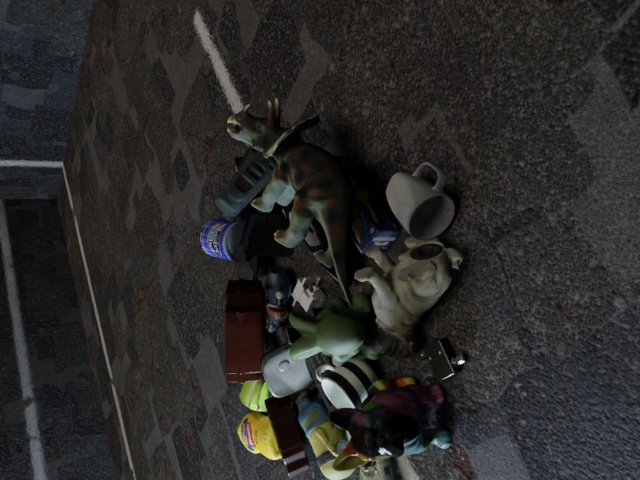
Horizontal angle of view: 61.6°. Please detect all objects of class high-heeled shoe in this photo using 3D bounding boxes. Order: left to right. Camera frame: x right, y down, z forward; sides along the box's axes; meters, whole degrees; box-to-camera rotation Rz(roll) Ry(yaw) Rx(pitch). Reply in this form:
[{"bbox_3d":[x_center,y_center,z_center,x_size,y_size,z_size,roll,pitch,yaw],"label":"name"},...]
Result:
[{"bbox_3d":[-0.002,-0.003,1.079,0.249,0.086,0.145,35,143,61],"label":"high-heeled shoe"}]

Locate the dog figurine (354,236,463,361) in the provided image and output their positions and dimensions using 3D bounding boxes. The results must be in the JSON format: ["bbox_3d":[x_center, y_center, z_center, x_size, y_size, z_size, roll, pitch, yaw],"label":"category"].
[{"bbox_3d":[0.155,0.103,0.859,0.172,0.121,0.190,-5,118,33],"label":"dog figurine"}]

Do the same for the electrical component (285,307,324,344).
[{"bbox_3d":[-0.006,0.169,1.041,0.048,0.119,0.075,-40,60,49],"label":"electrical component"}]

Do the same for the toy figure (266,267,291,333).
[{"bbox_3d":[-0.096,0.139,1.214,0.058,0.064,0.154,9,109,15],"label":"toy figure"}]

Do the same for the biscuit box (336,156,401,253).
[{"bbox_3d":[0.063,-0.069,0.972,0.203,0.063,0.059,58,134,33],"label":"biscuit box"}]

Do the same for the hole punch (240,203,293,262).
[{"bbox_3d":[-0.119,-0.029,1.188,0.092,0.116,0.142,55,134,46],"label":"hole punch"}]

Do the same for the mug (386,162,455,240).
[{"bbox_3d":[0.151,-0.072,0.839,0.107,0.081,0.109,54,138,49],"label":"mug"}]

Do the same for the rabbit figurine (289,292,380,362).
[{"bbox_3d":[0.026,0.151,0.922,0.170,0.159,0.121,70,-163,-82],"label":"rabbit figurine"}]

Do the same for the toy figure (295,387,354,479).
[{"bbox_3d":[0.012,0.384,1.070,0.180,0.082,0.089,50,133,35],"label":"toy figure"}]

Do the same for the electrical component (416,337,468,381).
[{"bbox_3d":[0.193,0.187,0.852,0.094,0.021,0.063,-46,57,46],"label":"electrical component"}]

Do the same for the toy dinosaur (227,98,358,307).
[{"bbox_3d":[-0.010,-0.090,0.927,0.405,0.131,0.192,47,121,31],"label":"toy dinosaur"}]

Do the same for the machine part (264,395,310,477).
[{"bbox_3d":[-0.069,0.416,1.150,0.179,0.056,0.179,163,89,-80],"label":"machine part"}]

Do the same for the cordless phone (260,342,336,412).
[{"bbox_3d":[-0.024,0.287,1.058,0.088,0.147,0.184,94,151,-61],"label":"cordless phone"}]

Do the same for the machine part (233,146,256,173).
[{"bbox_3d":[-0.179,-0.194,1.315,0.138,0.039,0.084,-56,42,43],"label":"machine part"}]

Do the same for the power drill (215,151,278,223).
[{"bbox_3d":[-0.144,-0.127,1.190,0.086,0.232,0.207,43,155,-8],"label":"power drill"}]

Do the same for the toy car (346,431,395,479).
[{"bbox_3d":[0.098,0.401,0.973,0.073,0.056,0.201,-31,68,51],"label":"toy car"}]

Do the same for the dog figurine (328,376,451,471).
[{"bbox_3d":[0.089,0.285,0.840,0.192,0.219,0.108,-6,85,53],"label":"dog figurine"}]

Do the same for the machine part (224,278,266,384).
[{"bbox_3d":[-0.161,0.194,1.176,0.201,0.087,0.201,-134,45,-80],"label":"machine part"}]

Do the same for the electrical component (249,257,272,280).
[{"bbox_3d":[-0.144,0.041,1.267,0.045,0.078,0.102,4,103,30],"label":"electrical component"}]
